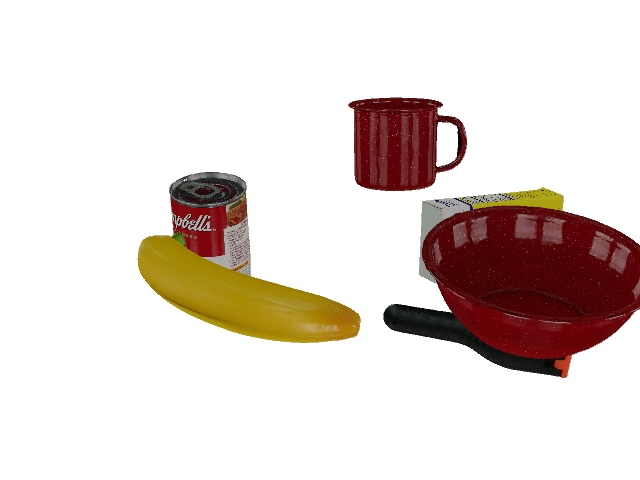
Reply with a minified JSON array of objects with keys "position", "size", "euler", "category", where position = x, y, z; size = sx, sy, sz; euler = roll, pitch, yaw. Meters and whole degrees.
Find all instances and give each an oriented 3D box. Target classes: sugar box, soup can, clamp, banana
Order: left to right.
[{"position":[-0.098,-0.002,0.957],"size":[0.068,0.102,0.068],"euler":[-1,28,0],"category":"soup can"},{"position":[-0.064,0.028,0.699],"size":[0.069,0.037,0.198],"euler":[-25,34,-36],"category":"banana"},{"position":[0.157,0.078,0.994],"size":[0.172,0.039,0.120],"euler":[20,32,23],"category":"clamp"},{"position":[0.202,-0.006,1.256],"size":[0.175,0.093,0.048],"euler":[-8,19,-28],"category":"sugar box"}]

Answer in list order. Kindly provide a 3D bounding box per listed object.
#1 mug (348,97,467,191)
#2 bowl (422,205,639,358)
[{"position":[0.086,-0.096,1.058],"size":[0.117,0.081,0.093],"euler":[1,14,7],"category":"mug"},{"position":[0.150,0.035,0.747],"size":[0.162,0.055,0.162],"euler":[1,29,-1],"category":"bowl"}]
